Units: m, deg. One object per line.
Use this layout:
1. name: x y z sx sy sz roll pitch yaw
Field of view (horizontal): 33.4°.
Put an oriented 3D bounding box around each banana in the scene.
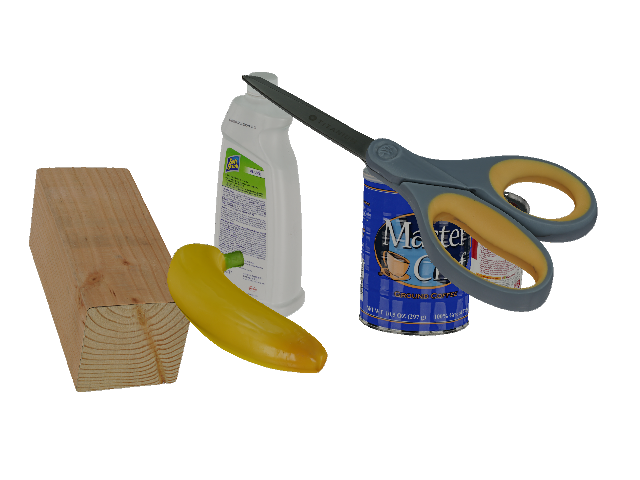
1. banana: -0.058 0.036 0.686 0.069 0.037 0.198 -7 22 -18

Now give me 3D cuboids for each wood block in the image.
1. wood block: -0.191 0.027 0.942 0.090 0.091 0.206 -2 36 -27

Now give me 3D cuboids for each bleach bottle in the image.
1. bleach bottle: -0.060 -0.049 1.119 0.103 0.251 0.068 17 26 25

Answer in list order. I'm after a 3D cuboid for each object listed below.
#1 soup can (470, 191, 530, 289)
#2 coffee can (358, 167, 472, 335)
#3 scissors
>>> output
1. soup can: 0.188 0.006 1.155 0.068 0.102 0.068 -1 34 1
2. coffee can: 0.088 0.005 0.976 0.103 0.140 0.103 1 12 0
3. scissors: 0.053 -0.043 0.528 0.096 0.016 0.202 -26 54 -22
